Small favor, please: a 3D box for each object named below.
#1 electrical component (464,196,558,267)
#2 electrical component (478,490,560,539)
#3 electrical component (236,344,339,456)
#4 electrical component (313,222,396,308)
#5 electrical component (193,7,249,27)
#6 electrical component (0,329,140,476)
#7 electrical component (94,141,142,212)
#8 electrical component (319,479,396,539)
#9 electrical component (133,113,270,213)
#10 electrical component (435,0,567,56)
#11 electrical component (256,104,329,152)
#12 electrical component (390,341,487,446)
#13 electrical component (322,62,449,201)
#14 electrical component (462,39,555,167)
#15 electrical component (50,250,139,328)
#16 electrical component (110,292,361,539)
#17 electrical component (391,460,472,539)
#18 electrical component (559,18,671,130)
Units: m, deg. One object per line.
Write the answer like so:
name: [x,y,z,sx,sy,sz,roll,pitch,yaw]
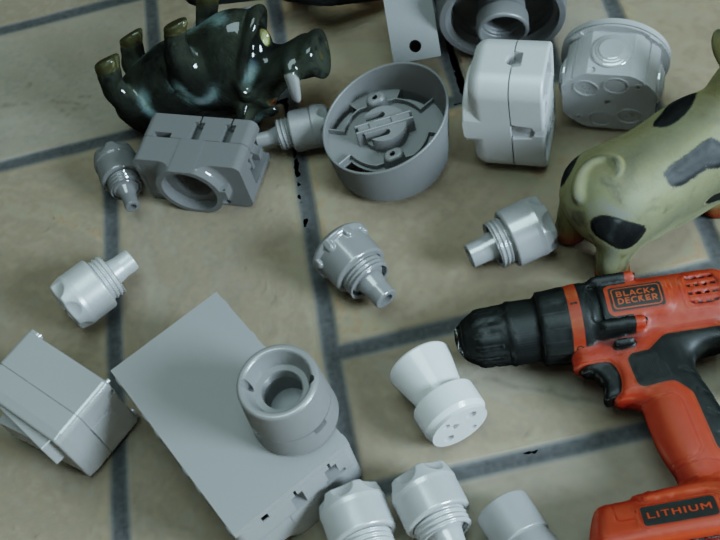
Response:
electrical component: [0.105,-0.022,0.757,0.062,0.043,0.043,-24,56,-3]
electrical component: [0.100,0.164,0.640,0.044,0.044,0.065,-29,52,-7]
electrical component: [-0.044,0.077,0.646,0.055,0.047,0.055,-6,57,9]
electrical component: [0.000,0.000,0.766,0.048,0.048,0.062,-36,64,-12]
electrical component: [-0.110,-0.191,0.907,0.047,0.055,0.055,-5,57,13]
electrical component: [-0.213,0.091,0.741,0.096,0.061,0.061,27,67,26]
electrical component: [-0.190,-0.072,0.859,0.035,0.035,0.061,-24,58,-4]
electrical component: [0.002,0.164,0.659,0.043,0.043,0.062,-22,56,-2]
electrical component: [-0.125,-0.083,0.841,0.089,0.050,0.055,7,59,16]
electrical component: [0.111,-0.210,0.842,0.108,0.108,0.060,-4,63,10]
electrical component: [-0.052,-0.110,0.853,0.061,0.035,0.035,-13,56,7]
electrical component: [0.051,0.081,0.701,0.045,0.045,0.055,-29,57,-7]
electrical component: [0.021,-0.104,0.815,0.099,0.064,0.099,-5,57,9]
electrical component: [0.109,-0.122,0.789,0.059,0.095,0.053,6,59,16]
electrical component: [-0.195,0.010,0.801,0.062,0.043,0.043,-39,58,-16]
electrical component: [-0.080,0.102,0.706,0.089,0.061,0.150,-37,58,-13]
electrical component: [0.048,0.151,0.657,0.043,0.043,0.062,-25,57,-5]
electrical component: [0.187,-0.144,0.797,0.080,0.080,0.051,7,65,16]
